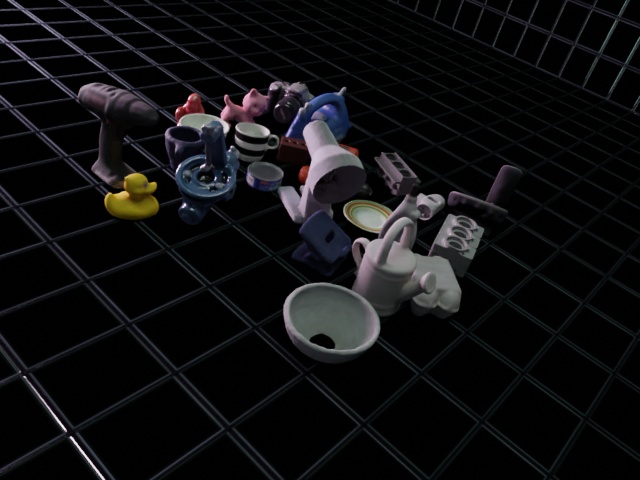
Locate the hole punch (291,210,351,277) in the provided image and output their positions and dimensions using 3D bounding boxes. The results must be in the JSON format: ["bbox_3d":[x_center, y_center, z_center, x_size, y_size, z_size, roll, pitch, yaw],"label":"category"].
[{"bbox_3d":[0.011,0.004,1.162,0.101,0.091,0.109,26,36,13],"label":"hole punch"}]

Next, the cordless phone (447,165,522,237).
[{"bbox_3d":[0.400,-0.115,1.399,0.147,0.185,0.094,19,35,4],"label":"cordless phone"}]

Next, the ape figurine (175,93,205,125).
[{"bbox_3d":[-0.330,-0.336,1.484,0.077,0.092,0.076,26,36,13],"label":"ape figurine"}]

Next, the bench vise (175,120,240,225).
[{"bbox_3d":[-0.227,-0.164,1.183,0.121,0.220,0.207,11,36,-8],"label":"bench vise"}]

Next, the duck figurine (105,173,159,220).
[{"bbox_3d":[-0.373,-0.093,1.143,0.105,0.086,0.077,-4,40,-26],"label":"duck figurine"}]

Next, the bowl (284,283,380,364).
[{"bbox_3d":[0.014,0.153,0.975,0.167,0.075,0.167,11,36,-8],"label":"bowl"}]

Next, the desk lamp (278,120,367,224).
[{"bbox_3d":[-0.002,-0.135,1.239,0.118,0.213,0.202,-5,41,-27],"label":"desk lamp"}]

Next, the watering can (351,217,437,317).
[{"bbox_3d":[0.136,0.045,1.068,0.172,0.194,0.101,22,36,8],"label":"watering can"}]

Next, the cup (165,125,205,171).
[{"bbox_3d":[-0.309,-0.193,1.296,0.092,0.095,0.117,11,36,-7],"label":"cup"}]

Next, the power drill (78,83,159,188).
[{"bbox_3d":[-0.417,-0.219,1.191,0.229,0.208,0.076,34,39,24],"label":"power drill"}]

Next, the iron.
[{"bbox_3d":[-0.010,-0.335,1.569,0.118,0.141,0.259,33,38,22],"label":"iron"}]

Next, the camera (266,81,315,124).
[{"bbox_3d":[-0.095,-0.401,1.660,0.143,0.101,0.137,22,36,8],"label":"camera"}]

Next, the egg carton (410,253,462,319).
[{"bbox_3d":[0.220,0.090,1.149,0.107,0.069,0.150,7,36,-13],"label":"egg carton"}]

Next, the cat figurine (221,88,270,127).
[{"bbox_3d":[-0.200,-0.361,1.549,0.128,0.118,0.067,5,37,-15],"label":"cat figurine"}]

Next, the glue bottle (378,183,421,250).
[{"bbox_3d":[0.181,-0.046,1.228,0.078,0.173,0.037,29,37,18],"label":"glue bottle"}]
